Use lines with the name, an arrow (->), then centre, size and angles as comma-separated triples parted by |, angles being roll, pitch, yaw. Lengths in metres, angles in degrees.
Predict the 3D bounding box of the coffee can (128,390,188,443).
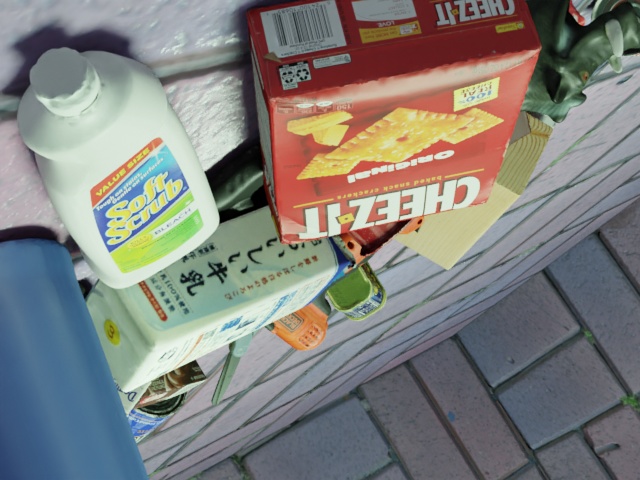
coffee can -> -0.225, 0.178, 1.156 | 0.141, 0.103, 0.102 | -40, 165, 32

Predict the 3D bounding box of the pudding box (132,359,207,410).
pudding box -> -0.174, 0.119, 1.084 | 0.039, 0.090, 0.113 | -34, 168, 17

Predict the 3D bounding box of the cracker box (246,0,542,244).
cracker box -> 0.042, -0.079, 0.708 | 0.164, 0.072, 0.214 | -11, 157, -5

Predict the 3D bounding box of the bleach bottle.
bleach bottle -> -0.126, -0.043, 0.632 | 0.102, 0.068, 0.251 | -31, 165, -5

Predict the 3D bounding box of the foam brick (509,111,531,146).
foam brick -> 0.141, -0.119, 0.922 | 0.053, 0.051, 0.078 | -30, 127, -9

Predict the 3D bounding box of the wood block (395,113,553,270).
wood block -> 0.147, -0.059, 1.107 | 0.090, 0.091, 0.206 | -59, 180, -25

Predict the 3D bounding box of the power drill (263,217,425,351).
power drill -> -0.006, 0.001, 0.988 | 0.187, 0.057, 0.184 | -43, 136, 3

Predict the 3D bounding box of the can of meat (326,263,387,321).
can of meat -> 0.028, 0.041, 1.249 | 0.057, 0.102, 0.084 | -32, 166, 6

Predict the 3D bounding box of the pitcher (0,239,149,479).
pitcher -> -0.189, 0.133, 0.730 | 0.148, 0.243, 0.145 | -9, 157, -46

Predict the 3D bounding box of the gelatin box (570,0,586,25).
gelatin box -> 0.203, -0.177, 0.984 | 0.073, 0.030, 0.089 | -32, 168, -1

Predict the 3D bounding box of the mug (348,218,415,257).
mug -> 0.045, -0.054, 0.903 | 0.093, 0.081, 0.117 | -35, -167, 49

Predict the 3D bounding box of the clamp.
clamp -> -0.078, -0.032, 0.845 | 0.210, 0.036, 0.164 | -35, 168, 4

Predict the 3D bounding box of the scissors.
scissors -> -0.093, 0.102, 1.075 | 0.096, 0.016, 0.202 | 7, 128, -45

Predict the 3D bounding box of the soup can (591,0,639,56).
soup can -> 0.309, -0.211, 1.026 | 0.069, 0.068, 0.102 | -39, 167, 31

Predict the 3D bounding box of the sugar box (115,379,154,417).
sugar box -> -0.160, 0.102, 0.985 | 0.093, 0.048, 0.176 | -47, -170, 51
